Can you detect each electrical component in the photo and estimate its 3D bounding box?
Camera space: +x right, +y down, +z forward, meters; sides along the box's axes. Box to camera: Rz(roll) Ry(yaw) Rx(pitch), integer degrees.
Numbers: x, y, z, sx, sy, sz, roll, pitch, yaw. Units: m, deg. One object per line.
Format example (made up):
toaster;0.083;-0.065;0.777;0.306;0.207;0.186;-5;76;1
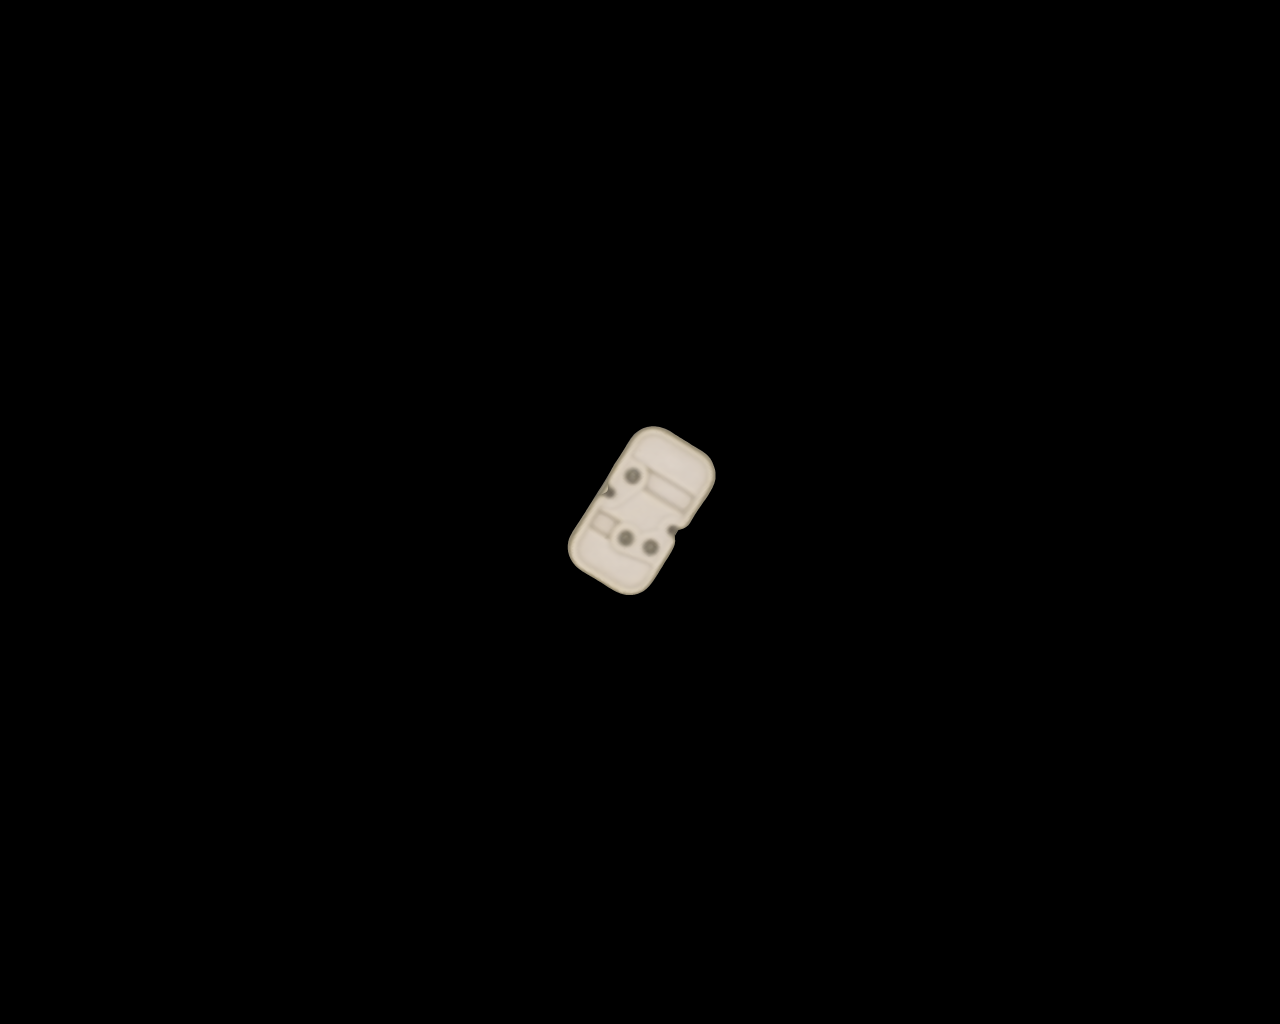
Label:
electrical component;0.001;-0.003;0.650;0.054;0.095;0.059;32;4;-2
